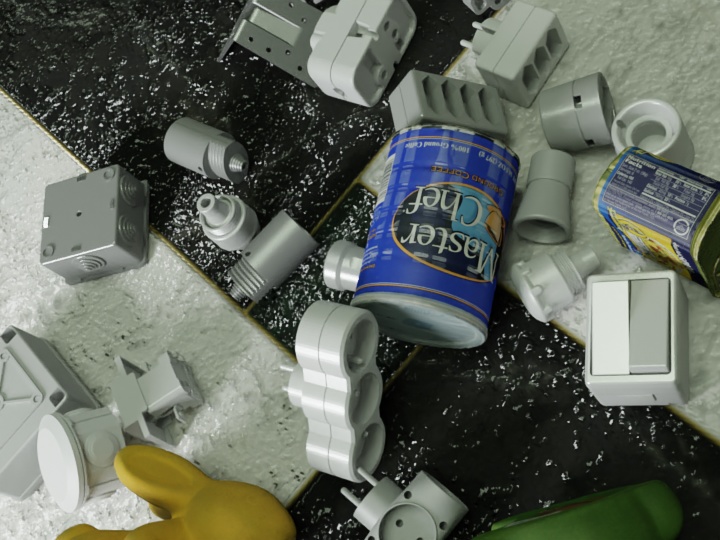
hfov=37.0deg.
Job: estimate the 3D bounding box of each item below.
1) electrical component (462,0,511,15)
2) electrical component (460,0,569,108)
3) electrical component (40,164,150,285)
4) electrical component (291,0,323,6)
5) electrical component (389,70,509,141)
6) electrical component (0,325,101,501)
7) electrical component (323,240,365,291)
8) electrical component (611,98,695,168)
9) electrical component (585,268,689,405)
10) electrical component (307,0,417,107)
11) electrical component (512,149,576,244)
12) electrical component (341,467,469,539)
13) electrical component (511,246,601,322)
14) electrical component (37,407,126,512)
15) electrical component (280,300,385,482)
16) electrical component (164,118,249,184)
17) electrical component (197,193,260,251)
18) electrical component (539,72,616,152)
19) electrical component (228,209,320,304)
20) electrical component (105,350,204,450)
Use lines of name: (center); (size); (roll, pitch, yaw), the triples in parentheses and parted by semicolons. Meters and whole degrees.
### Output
electrical component: (0.109, -0.263, 0.912); (0.078, 0.058, 0.057); (-42, 60, 4)
electrical component: (0.117, -0.182, 0.877); (0.077, 0.047, 0.065); (30, 83, 32)
electrical component: (-0.244, -0.042, 0.987); (0.100, 0.048, 0.099); (-14, 63, 20)
electrical component: (-0.047, -0.274, 0.999); (0.055, 0.048, 0.066); (-29, 59, 2)
electrical component: (0.061, -0.113, 0.864); (0.075, 0.083, 0.047); (-46, 46, 48)
electrical component: (-0.298, 0.123, 0.935); (0.108, 0.056, 0.109); (-49, 57, -1)
electrical component: (0.000, 0.000, 0.859); (0.046, 0.040, 0.040); (15, 75, 24)
electrical component: (0.215, -0.094, 0.792); (0.055, 0.047, 0.055); (-10, 64, 21)
electrical component: (0.190, 0.040, 0.737); (0.062, 0.061, 0.096); (-4, 67, 24)
electrical component: (-0.001, -0.196, 0.936); (0.059, 0.054, 0.095); (21, 78, 31)
electrical component: (0.143, -0.058, 0.815); (0.044, 0.044, 0.065); (2, 64, 26)
electrical component: (0.022, 0.173, 0.761); (0.079, 0.044, 0.077); (39, 88, 16)
electrical component: (0.145, 0.005, 0.784); (0.062, 0.048, 0.048); (-30, 58, 3)
electrical component: (-0.225, 0.151, 0.871); (0.080, 0.051, 0.080); (19, 114, 50)
electrical component: (-0.027, 0.086, 0.788); (0.074, 0.138, 0.052); (11, 29, 29)
electrical component: (-0.132, -0.105, 0.965); (0.081, 0.043, 0.043); (24, 80, 32)
electrical component: (-0.116, -0.044, 0.919); (0.043, 0.062, 0.043); (-10, 64, 21)
electrical component: (0.167, -0.118, 0.822); (0.047, 0.055, 0.055); (-12, 63, 24)
electrical component: (-0.077, -0.007, 0.895); (0.081, 0.043, 0.043); (-46, 57, 1)
electrical component: (-0.168, 0.103, 0.891); (0.064, 0.042, 0.081); (-33, 59, 5)
